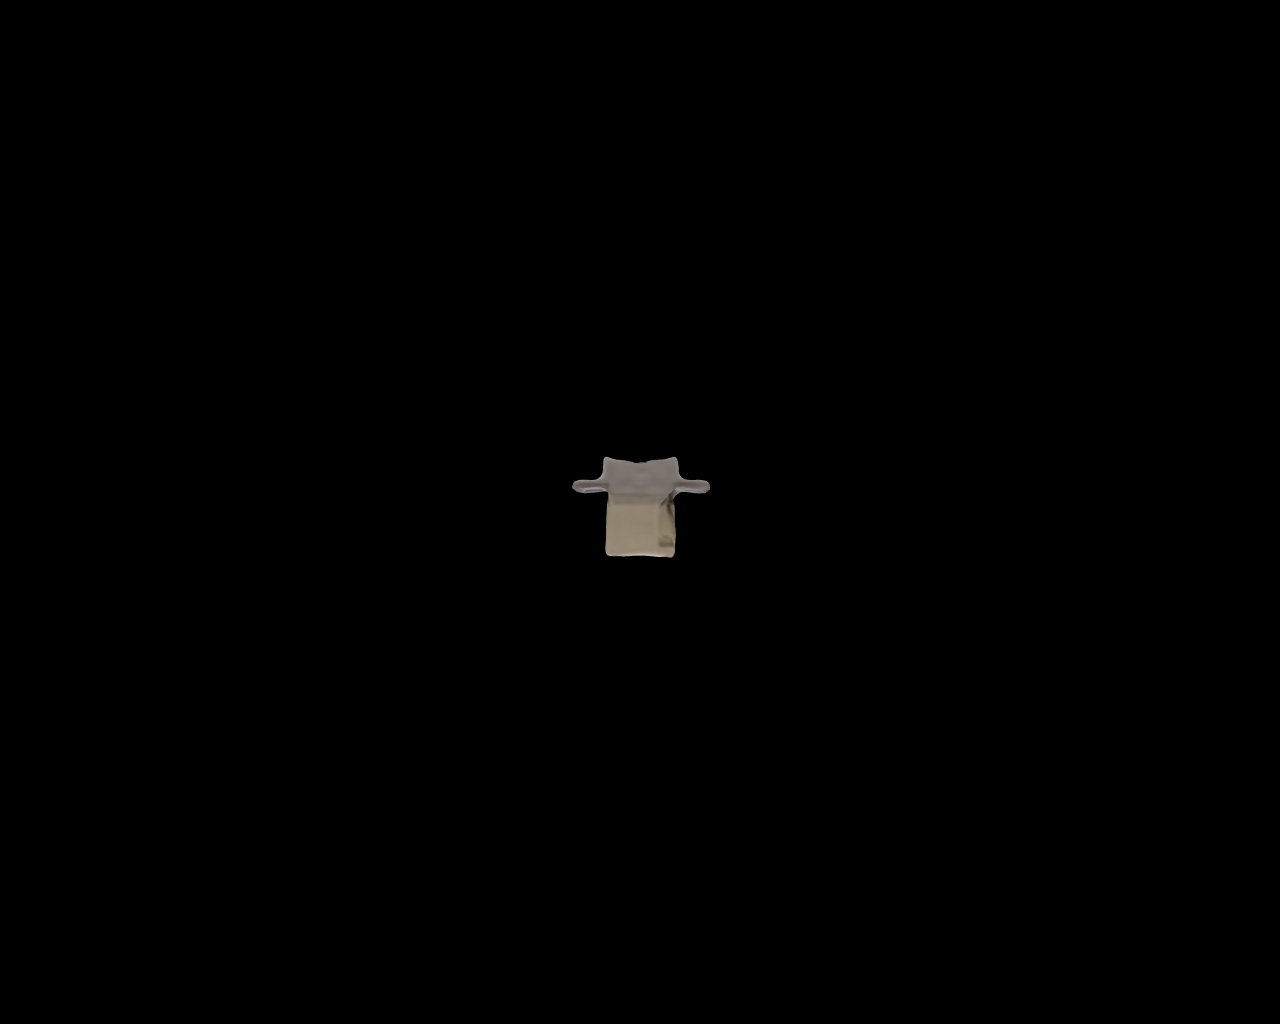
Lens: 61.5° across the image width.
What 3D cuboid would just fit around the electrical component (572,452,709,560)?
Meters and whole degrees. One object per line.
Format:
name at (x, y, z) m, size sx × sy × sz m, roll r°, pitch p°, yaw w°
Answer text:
electrical component at (0.001, -0.003, 0.650) m, size 0.081 × 0.063 × 0.042 m, roll 0°, pitch -4°, yaw 2°
